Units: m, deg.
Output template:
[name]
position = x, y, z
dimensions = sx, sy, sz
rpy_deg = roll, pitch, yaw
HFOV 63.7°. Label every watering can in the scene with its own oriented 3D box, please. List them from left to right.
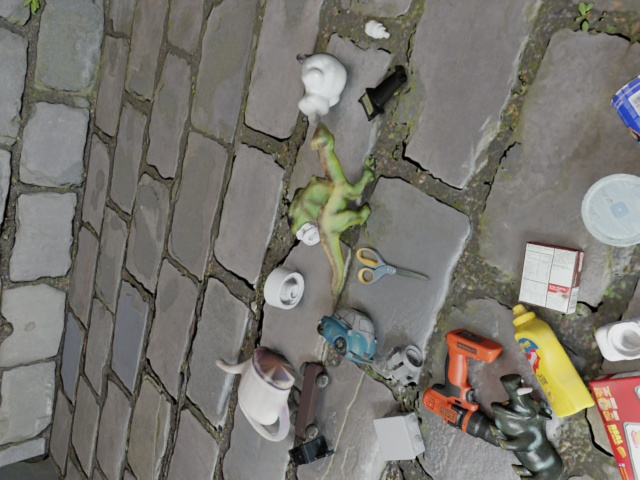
[watering can]
position = -0.184, 0.393, 1.451
dimensions = 0.353, 0.104, 0.221
rpy_deg = 42, 118, 37

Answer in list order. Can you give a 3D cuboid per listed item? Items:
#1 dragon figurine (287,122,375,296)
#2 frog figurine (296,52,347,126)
[dragon figurine]
position = 0.004, -0.059, 1.171
dimensions = 0.122, 0.243, 0.409
rpy_deg = 11, 97, 39
[frog figurine]
position = 0.002, -0.362, 1.233
dimensions = 0.122, 0.135, 0.162
rpy_deg = -7, 65, 18
